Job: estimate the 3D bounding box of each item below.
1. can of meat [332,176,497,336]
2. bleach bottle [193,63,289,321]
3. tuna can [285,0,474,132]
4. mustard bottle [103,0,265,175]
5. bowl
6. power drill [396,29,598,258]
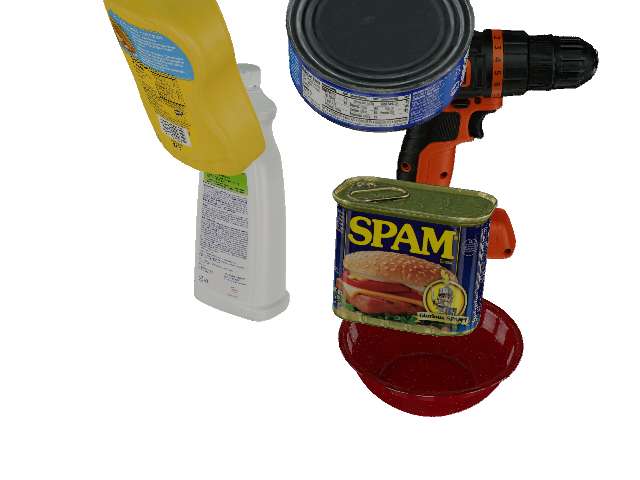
[{"bbox_3d":[0.058,0.010,0.689,0.102,0.084,0.057,9,22,17],"label":"can of meat"},{"bbox_3d":[-0.075,-0.050,1.076,0.103,0.251,0.068,17,25,26],"label":"bleach bottle"},{"bbox_3d":[0.027,-0.092,0.497,0.086,0.086,0.034,0,-32,1],"label":"tuna can"},{"bbox_3d":[-0.099,-0.133,0.722,0.096,0.058,0.191,31,-27,33],"label":"mustard bottle"},{"bbox_3d":[0.096,0.106,0.947,0.162,0.055,0.162,0,32,0],"label":"bowl"},{"bbox_3d":[0.124,-0.078,0.863,0.184,0.188,0.057,1,26,7],"label":"power drill"}]
